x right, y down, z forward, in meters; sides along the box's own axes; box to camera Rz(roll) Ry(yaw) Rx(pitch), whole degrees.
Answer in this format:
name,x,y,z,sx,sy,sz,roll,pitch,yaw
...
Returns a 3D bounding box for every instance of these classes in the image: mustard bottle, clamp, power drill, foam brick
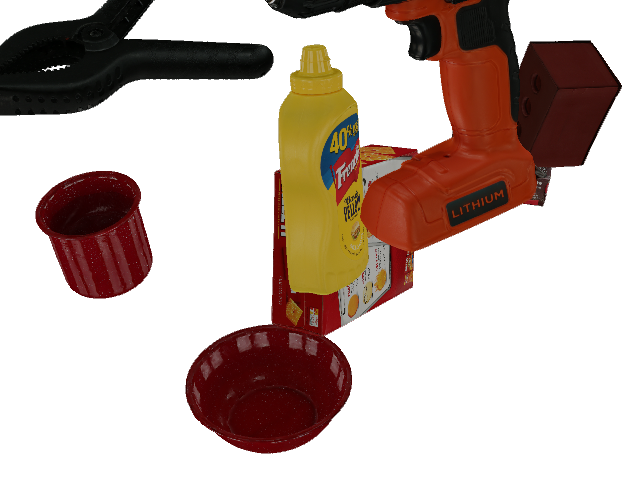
name,x,y,z,sx,sy,sz,roll,pitch,yaw
mustard bottle,0.001,-0.060,0.854,0.058,0.192,0.096,6,24,25
clamp,-0.150,-0.132,0.767,0.209,0.036,0.165,-32,52,-31
power drill,0.055,-0.091,0.563,0.184,0.188,0.057,-22,37,-25
foam brick,0.169,-0.097,0.761,0.051,0.053,0.078,-6,-41,-18

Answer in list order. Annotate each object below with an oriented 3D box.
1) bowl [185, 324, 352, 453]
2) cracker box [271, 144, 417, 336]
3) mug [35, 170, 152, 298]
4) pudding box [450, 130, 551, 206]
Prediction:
name,x,y,z,sx,sy,sz,roll,pitch,yaw
bowl,-0.048,0.154,1.042,0.162,0.055,0.162,-3,37,2
cracker box,0.029,-0.008,1.138,0.072,0.164,0.213,9,16,29
mug,-0.199,-0.010,0.963,0.093,0.081,0.117,-9,41,0
pudding box,0.163,-0.083,0.970,0.090,0.039,0.113,8,41,7
